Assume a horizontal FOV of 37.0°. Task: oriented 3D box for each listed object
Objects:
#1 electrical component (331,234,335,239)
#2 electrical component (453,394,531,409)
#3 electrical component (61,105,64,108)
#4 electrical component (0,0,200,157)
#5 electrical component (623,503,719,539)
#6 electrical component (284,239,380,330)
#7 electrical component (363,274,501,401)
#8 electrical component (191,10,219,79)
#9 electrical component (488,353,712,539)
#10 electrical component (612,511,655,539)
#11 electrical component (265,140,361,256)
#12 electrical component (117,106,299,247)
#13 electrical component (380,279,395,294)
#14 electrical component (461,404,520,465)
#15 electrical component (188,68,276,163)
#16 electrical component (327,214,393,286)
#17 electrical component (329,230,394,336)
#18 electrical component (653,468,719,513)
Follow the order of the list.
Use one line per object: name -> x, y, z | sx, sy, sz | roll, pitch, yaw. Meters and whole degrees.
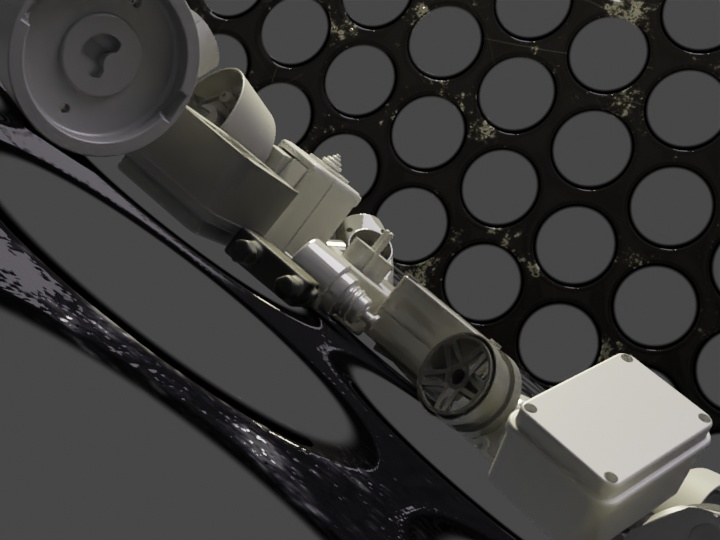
electrical component -> -0.048, -0.037, 1.033 | 0.080, 0.051, 0.080 | 39, 3, -2
electrical component -> 0.097, 0.101, 0.832 | 0.065, 0.044, 0.044 | 35, 0, 33
electrical component -> -0.201, -0.156, 0.725 | 0.057, 0.078, 0.113 | 40, 1, -42
electrical component -> -0.151, -0.123, 0.599 | 0.108, 0.108, 0.060 | 36, -2, -40
electrical component -> 0.164, 0.152, 0.518 | 0.080, 0.080, 0.051 | 41, 9, 33
electrical component -> -0.019, 0.013, 0.751 | 0.078, 0.040, 0.040 | 40, 3, 11
electrical component -> 0.056, 0.057, 0.784 | 0.096, 0.061, 0.062 | 40, 3, 16
electrical component -> -0.134, -0.128, 0.678 | 0.043, 0.081, 0.043 | 36, -32, 27
electrical component -> 0.141, 0.104, 0.626 | 0.113, 0.057, 0.078 | -19, 47, -40
electrical component -> 0.172, 0.154, 0.726 | 0.079, 0.063, 0.121 | 40, 3, 23
electrical component -> -0.051, -0.054, 0.829 | 0.061, 0.096, 0.062 | 33, 6, -39
electrical component -> -0.099, -0.060, 0.712 | 0.078, 0.057, 0.113 | 40, 3, 15
electrical component -> 0.028, 0.040, 0.913 | 0.078, 0.040, 0.040 | 40, 3, 16
electrical component -> 0.106, 0.113, 0.728 | 0.055, 0.048, 0.066 | 26, 11, -41
electrical component -> -0.115, -0.105, 0.824 | 0.099, 0.099, 0.064 | 42, -2, 42
electrical component -> -0.014, -0.009, 0.969 | 0.079, 0.044, 0.077 | 2, 55, -17
electrical component -> 0.000, 0.000, 0.829 | 0.047, 0.075, 0.083 | 38, 3, -11
electrical component -> 0.305, 0.227, 0.948 | 0.099, 0.099, 0.064 | 37, -2, -31
